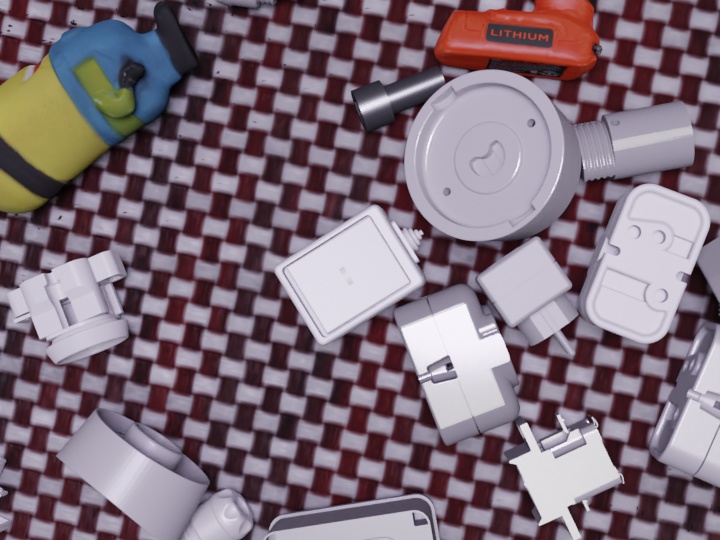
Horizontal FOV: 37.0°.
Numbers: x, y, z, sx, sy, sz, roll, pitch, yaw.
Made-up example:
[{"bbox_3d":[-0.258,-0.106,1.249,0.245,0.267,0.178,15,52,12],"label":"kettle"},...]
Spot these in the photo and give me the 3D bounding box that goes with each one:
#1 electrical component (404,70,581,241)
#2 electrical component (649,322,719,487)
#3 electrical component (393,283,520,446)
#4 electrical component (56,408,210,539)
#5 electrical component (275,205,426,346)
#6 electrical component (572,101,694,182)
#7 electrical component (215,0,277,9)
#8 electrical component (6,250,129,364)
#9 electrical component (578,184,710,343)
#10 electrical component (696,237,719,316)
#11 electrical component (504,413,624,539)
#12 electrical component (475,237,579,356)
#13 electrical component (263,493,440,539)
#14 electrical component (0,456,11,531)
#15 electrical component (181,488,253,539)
[{"bbox_3d":[0.090,-0.069,0.695,0.108,0.060,0.108,-3,84,30],"label":"electrical component"},{"bbox_3d":[0.235,0.089,0.692,0.059,0.054,0.095,23,92,5],"label":"electrical component"},{"bbox_3d":[0.067,0.059,0.706,0.059,0.054,0.095,-22,88,5],"label":"electrical component"},{"bbox_3d":[-0.150,0.137,0.706,0.099,0.099,0.064,34,86,4],"label":"electrical component"},{"bbox_3d":[0.000,0.000,0.709,0.096,0.061,0.061,-32,87,4],"label":"electrical component"},{"bbox_3d":[0.172,-0.082,0.703,0.081,0.043,0.043,-10,89,5],"label":"electrical component"},{"bbox_3d":[-0.068,-0.194,0.730,0.061,0.035,0.035,10,91,3],"label":"electrical component"},{"bbox_3d":[-0.192,0.028,0.728,0.078,0.058,0.057,-23,85,4],"label":"electrical component"},{"bbox_3d":[0.181,-0.004,0.694,0.054,0.059,0.095,22,92,5],"label":"electrical component"},{"bbox_3d":[0.263,-0.001,0.661,0.100,0.099,0.048,-34,103,17],"label":"electrical component"},{"bbox_3d":[0.134,0.130,0.706,0.064,0.042,0.081,-25,88,3],"label":"electrical component"},{"bbox_3d":[0.115,0.023,0.696,0.047,0.066,0.076,-35,87,4],"label":"electrical component"},{"bbox_3d":[-0.002,0.196,0.710,0.113,0.057,0.078,-10,89,5],"label":"electrical component"},{"bbox_3d":[-0.281,0.151,0.744,0.081,0.042,0.063,23,88,4],"label":"electrical component"},{"bbox_3d":[-0.105,0.177,0.731,0.061,0.035,0.035,-34,87,6],"label":"electrical component"}]
